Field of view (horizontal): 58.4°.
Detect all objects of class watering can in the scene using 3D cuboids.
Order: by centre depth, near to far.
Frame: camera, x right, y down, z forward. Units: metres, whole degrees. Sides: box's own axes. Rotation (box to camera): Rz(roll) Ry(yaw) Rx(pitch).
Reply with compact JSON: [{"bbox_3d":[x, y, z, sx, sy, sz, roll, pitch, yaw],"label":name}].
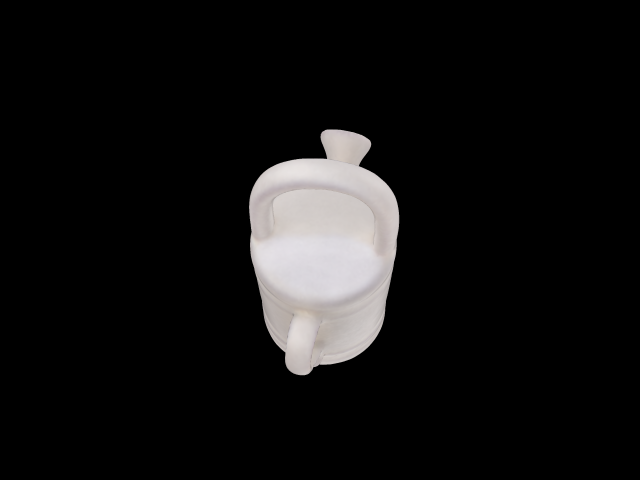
[{"bbox_3d":[0.001,0.001,0.400,0.101,0.194,0.172,-9,59,-5],"label":"watering can"}]
